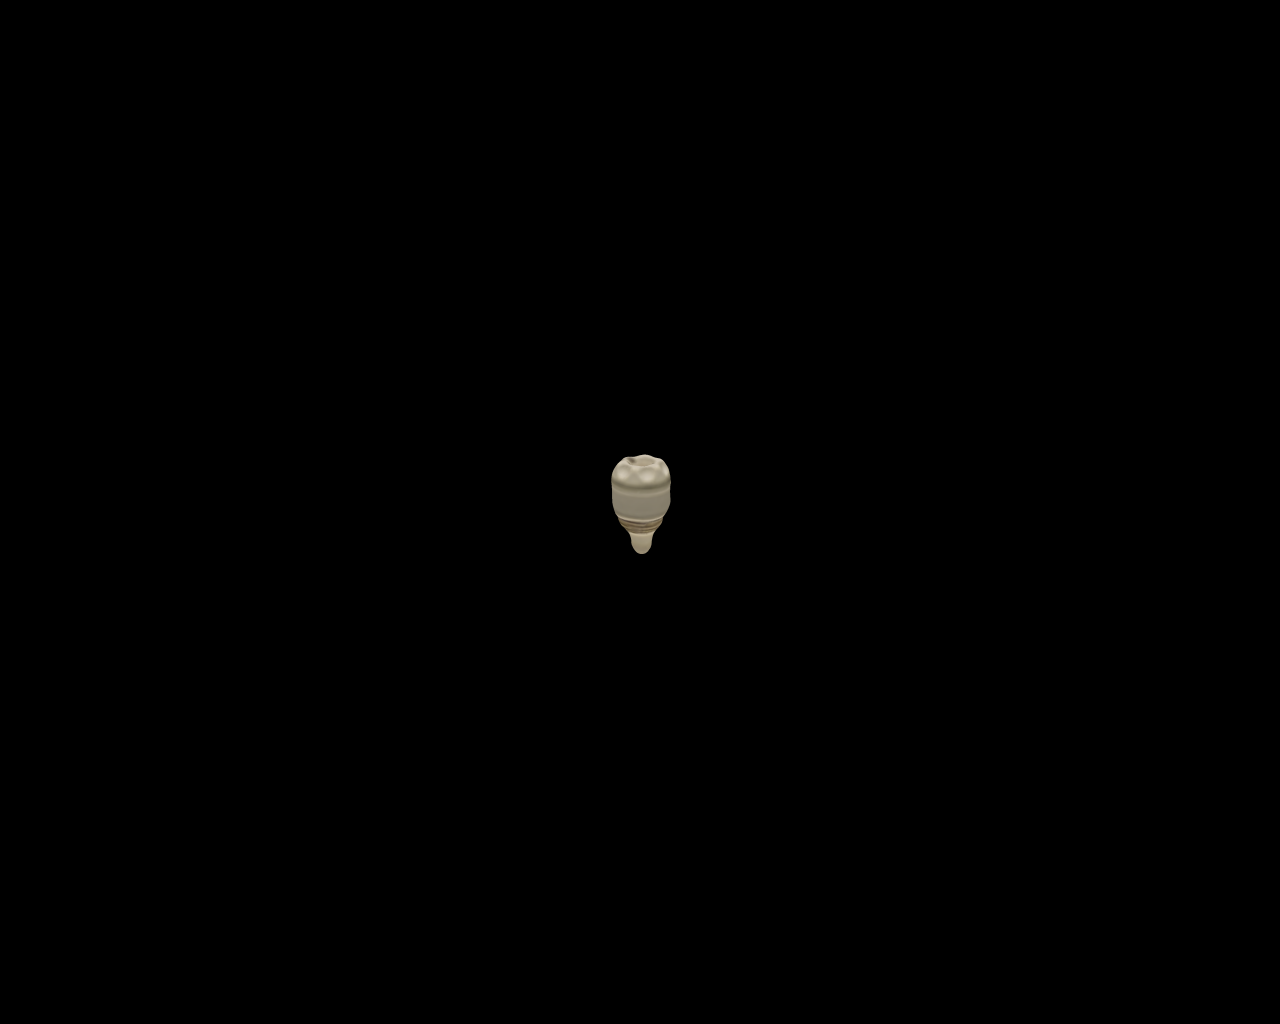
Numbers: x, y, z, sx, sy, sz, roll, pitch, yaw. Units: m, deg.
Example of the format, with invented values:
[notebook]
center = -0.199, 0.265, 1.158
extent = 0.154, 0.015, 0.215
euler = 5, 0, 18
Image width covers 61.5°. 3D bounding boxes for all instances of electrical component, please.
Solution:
[electrical component]
center = 0.001, -0.003, 0.650
extent = 0.035, 0.061, 0.035
euler = 0, 22, 0
